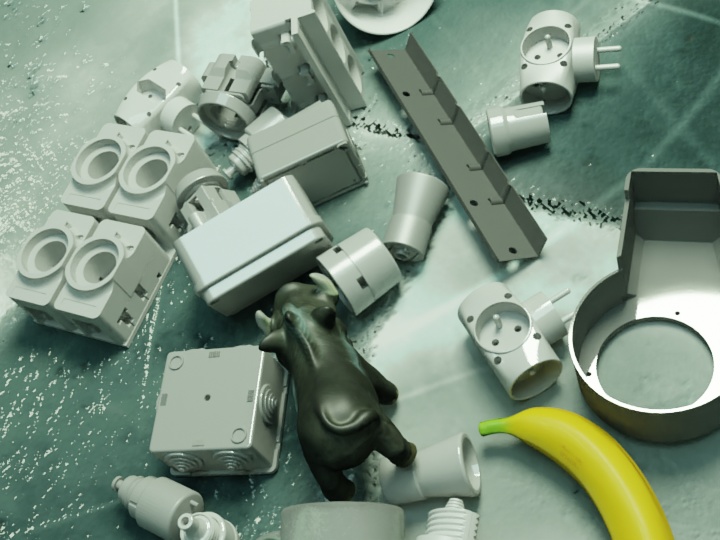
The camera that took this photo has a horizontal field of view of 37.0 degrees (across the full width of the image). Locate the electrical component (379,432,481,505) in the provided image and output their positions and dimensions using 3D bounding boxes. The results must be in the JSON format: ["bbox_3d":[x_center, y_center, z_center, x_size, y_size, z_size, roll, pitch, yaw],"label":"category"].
[{"bbox_3d":[0.046,0.140,0.742,0.065,0.044,0.044,-16,55,17],"label":"electrical component"}]

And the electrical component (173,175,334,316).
[{"bbox_3d":[-0.082,-0.017,0.861,0.113,0.078,0.057,-30,77,1],"label":"electrical component"}]

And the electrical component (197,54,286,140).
[{"bbox_3d":[-0.113,-0.156,0.979,0.078,0.058,0.057,10,61,23],"label":"electrical component"}]

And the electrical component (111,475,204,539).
[{"bbox_3d":[-0.152,0.172,0.798,0.078,0.040,0.040,18,67,29],"label":"electrical component"}]

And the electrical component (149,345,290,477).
[{"bbox_3d":[-0.107,0.106,0.817,0.100,0.048,0.099,-5,58,18],"label":"electrical component"}]

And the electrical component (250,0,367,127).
[{"bbox_3d":[-0.046,-0.188,0.933,0.063,0.121,0.078,-14,55,15],"label":"electrical component"}]

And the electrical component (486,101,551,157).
[{"bbox_3d":[0.128,-0.115,0.872,0.046,0.040,0.040,-11,56,7],"label":"electrical component"}]

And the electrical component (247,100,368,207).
[{"bbox_3d":[-0.051,-0.093,0.912,0.096,0.061,0.061,-24,54,6],"label":"electrical component"}]

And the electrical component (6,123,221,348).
[{"bbox_3d":[-0.216,-0.037,0.942,0.105,0.060,0.186,11,64,27],"label":"electrical component"}]

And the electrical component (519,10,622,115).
[{"bbox_3d":[0.175,-0.172,0.886,0.079,0.044,0.077,0,60,21],"label":"electrical component"}]

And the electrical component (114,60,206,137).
[{"bbox_3d":[-0.176,-0.147,1.006,0.079,0.043,0.077,34,73,25],"label":"electrical component"}]

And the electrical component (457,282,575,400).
[{"bbox_3d":[0.122,0.041,0.772,0.079,0.044,0.077,-31,54,0],"label":"electrical component"}]

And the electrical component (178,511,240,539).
[{"bbox_3d":[-0.110,0.187,0.760,0.035,0.061,0.035,-10,57,15],"label":"electrical component"}]

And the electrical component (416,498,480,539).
[{"bbox_3d":[0.056,0.190,0.705,0.043,0.043,0.081,2,60,22],"label":"electrical component"}]

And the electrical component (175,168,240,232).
[{"bbox_3d":[-0.127,-0.053,0.913,0.048,0.066,0.055,-45,62,25],"label":"electrical component"}]

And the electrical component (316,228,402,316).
[{"bbox_3d":[0.000,0.000,0.840,0.047,0.055,0.055,-35,54,-7],"label":"electrical component"}]

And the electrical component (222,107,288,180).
[{"bbox_3d":[-0.089,-0.109,0.950,0.078,0.040,0.040,-42,54,-7],"label":"electrical component"}]

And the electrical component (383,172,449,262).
[{"bbox_3d":[0.042,-0.040,0.857,0.044,0.044,0.065,8,67,25],"label":"electrical component"}]

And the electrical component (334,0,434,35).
[{"bbox_3d":[0.017,-0.272,0.980,0.099,0.099,0.064,-30,48,2],"label":"electrical component"}]
